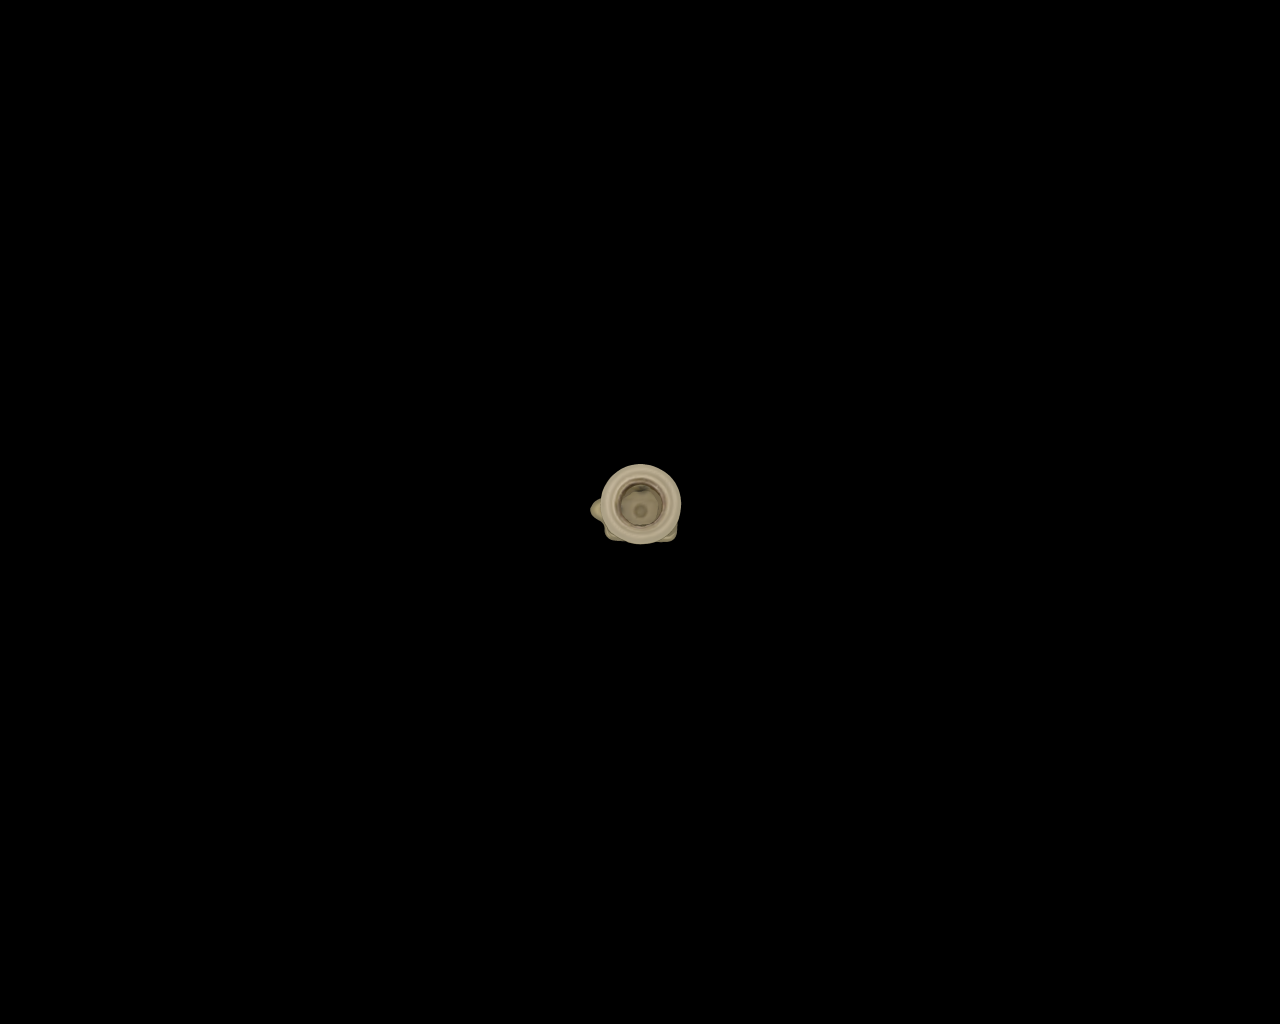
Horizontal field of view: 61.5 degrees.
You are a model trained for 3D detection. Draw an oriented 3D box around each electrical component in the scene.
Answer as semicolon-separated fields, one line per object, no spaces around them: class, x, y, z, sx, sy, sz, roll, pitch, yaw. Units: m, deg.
electrical component;0.001;-0.003;0.650;0.066;0.048;0.055;0;-4;0
